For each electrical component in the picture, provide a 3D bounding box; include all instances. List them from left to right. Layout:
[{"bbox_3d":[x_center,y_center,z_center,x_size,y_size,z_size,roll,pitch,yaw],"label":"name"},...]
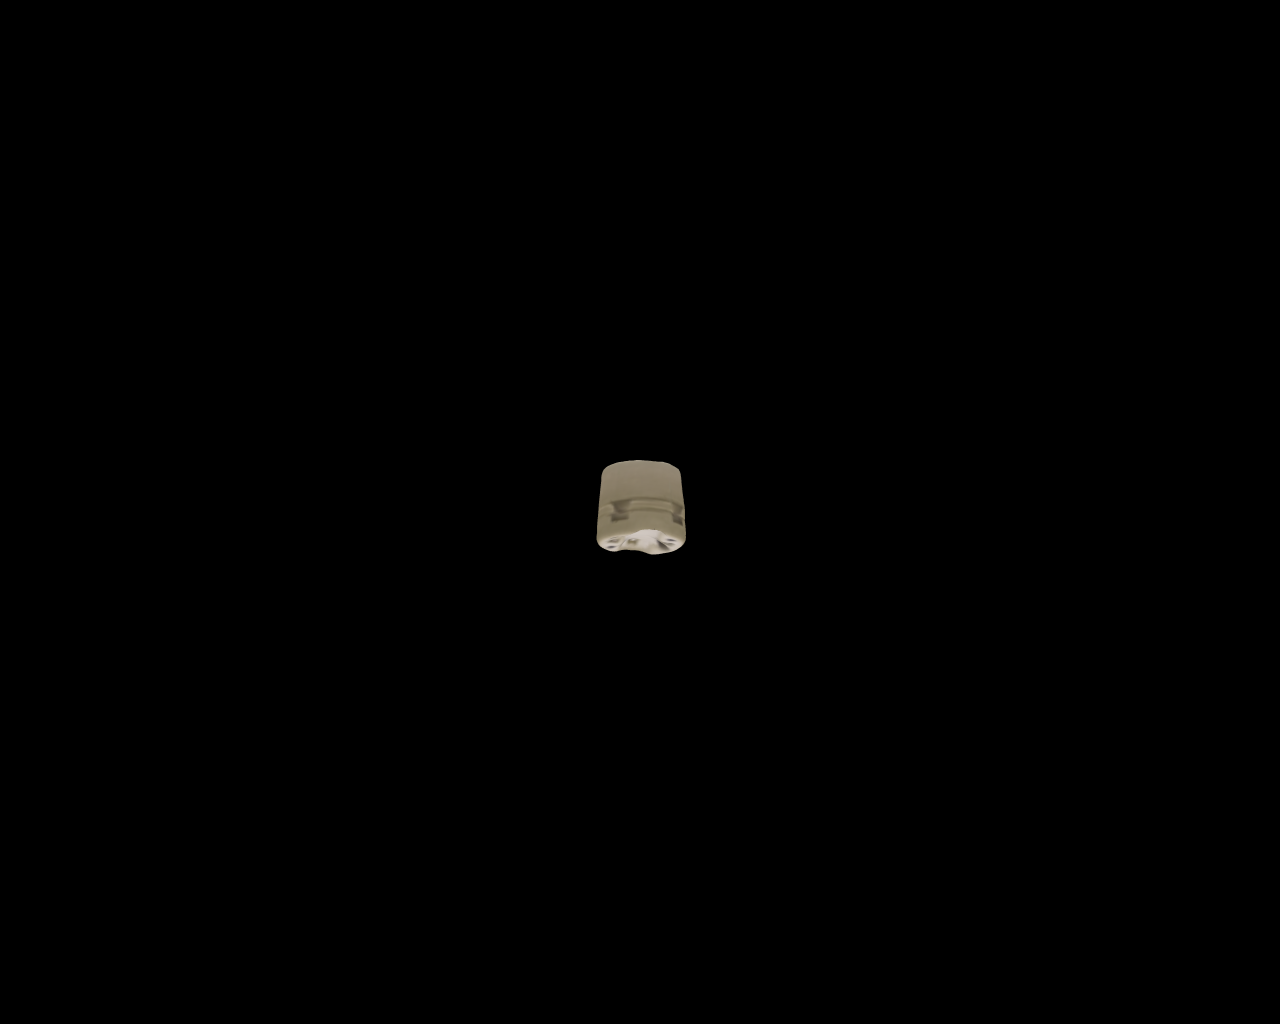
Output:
[{"bbox_3d":[0.001,-0.003,0.650,0.055,0.047,0.055,0,-17,0],"label":"electrical component"}]
